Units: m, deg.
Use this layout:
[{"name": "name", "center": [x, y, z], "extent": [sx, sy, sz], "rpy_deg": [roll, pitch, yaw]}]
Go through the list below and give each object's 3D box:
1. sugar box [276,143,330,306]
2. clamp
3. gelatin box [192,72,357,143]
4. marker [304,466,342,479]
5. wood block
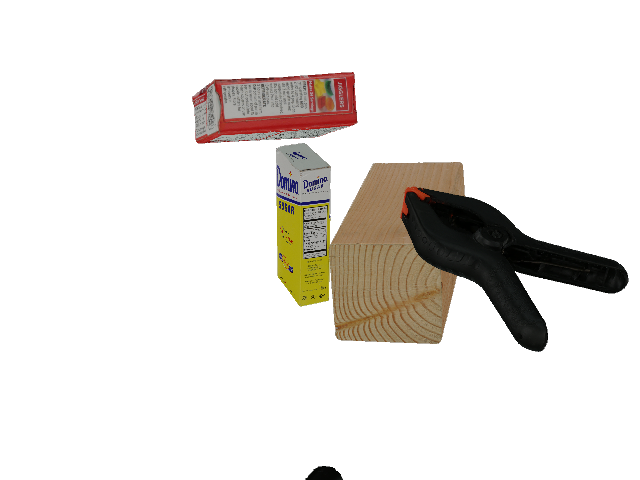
[{"name": "sugar box", "center": [-0.022, -0.020, 1.288], "extent": [0.048, 0.176, 0.093], "rpy_deg": [-11, 25, -18]}, {"name": "clamp", "center": [0.135, 0.009, 0.774], "extent": [0.120, 0.039, 0.172], "rpy_deg": [-14, 44, -38]}, {"name": "gelatin box", "center": [-0.027, -0.071, 0.574], "extent": [0.073, 0.030, 0.089], "rpy_deg": [-5, 3, -13]}, {"name": "marker", "center": [-0.023, 0.130, 0.460], "extent": [0.020, 0.020, 0.120], "rpy_deg": [0, 17, 31]}, {"name": "wood block", "center": [0.075, 0.004, 0.949], "extent": [0.091, 0.090, 0.206], "rpy_deg": [1, 23, 13]}]
